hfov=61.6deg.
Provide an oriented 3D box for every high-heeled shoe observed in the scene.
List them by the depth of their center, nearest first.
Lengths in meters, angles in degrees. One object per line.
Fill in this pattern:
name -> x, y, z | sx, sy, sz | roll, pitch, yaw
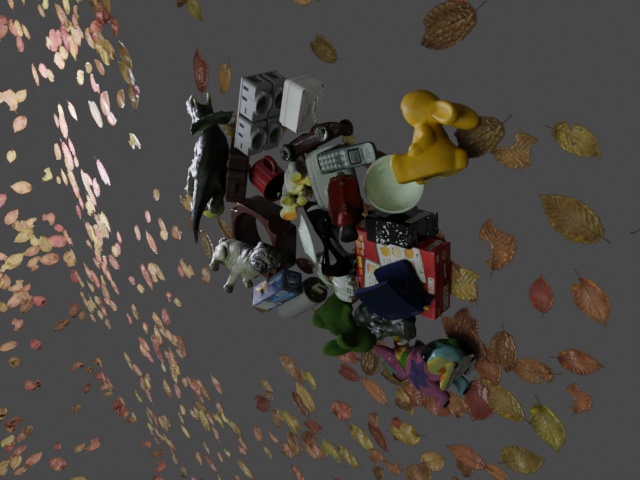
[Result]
high-heeled shoe -> -0.003, -0.004, 1.283 | 0.249, 0.145, 0.086 | 41, 135, 31

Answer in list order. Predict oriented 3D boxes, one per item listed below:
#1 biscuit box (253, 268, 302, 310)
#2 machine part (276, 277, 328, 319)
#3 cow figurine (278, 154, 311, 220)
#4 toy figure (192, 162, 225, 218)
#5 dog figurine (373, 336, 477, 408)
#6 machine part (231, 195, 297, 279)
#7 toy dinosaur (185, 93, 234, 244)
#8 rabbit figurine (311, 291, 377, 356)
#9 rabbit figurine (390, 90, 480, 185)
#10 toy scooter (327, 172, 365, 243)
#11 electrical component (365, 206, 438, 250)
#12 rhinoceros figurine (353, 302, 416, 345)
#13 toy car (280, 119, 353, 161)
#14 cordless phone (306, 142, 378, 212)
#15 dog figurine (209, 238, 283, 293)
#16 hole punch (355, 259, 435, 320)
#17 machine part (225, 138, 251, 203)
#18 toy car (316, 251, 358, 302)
biscuit box -> -0.120, 0.138, 1.482 | 0.203, 0.059, 0.063 | -33, 48, 53
machine part -> -0.054, 0.163, 1.494 | 0.079, 0.079, 0.243 | 59, 143, 5
cow figurine -> -0.067, -0.131, 1.344 | 0.167, 0.068, 0.098 | 116, 152, -42
toy figure -> -0.344, -0.154, 1.644 | 0.089, 0.082, 0.180 | 23, 124, 43
dog figurine -> 0.227, 0.264, 1.213 | 0.219, 0.108, 0.191 | 31, 132, 38
machine part -> -0.157, -0.010, 1.508 | 0.202, 0.087, 0.200 | 28, 130, 35
toy dinosaur -> -0.293, -0.207, 1.420 | 0.192, 0.131, 0.405 | 108, 159, -59
rabbit figurine -> 0.070, 0.218, 1.348 | 0.170, 0.159, 0.121 | 43, 130, 1
rabbit figurine -> 0.199, -0.198, 0.982 | 0.162, 0.122, 0.173 | -23, 74, 49
toy scooter -> 0.050, -0.081, 1.102 | 0.184, 0.075, 0.135 | -86, -14, -73
electrical component -> 0.160, -0.032, 1.111 | 0.134, 0.115, 0.058 | 19, 120, 42
rhinoceros figurine -> 0.153, 0.182, 1.245 | 0.190, 0.112, 0.073 | 10, 116, 54
toy car -> -0.011, -0.229, 1.214 | 0.202, 0.089, 0.053 | -17, 93, 51
cordless phone -> 0.066, -0.144, 1.185 | 0.184, 0.089, 0.146 | -5, 107, 45
dog figurine -> -0.195, 0.034, 1.446 | 0.190, 0.121, 0.172 | -40, 82, 37
hole punch -> 0.151, 0.117, 1.117 | 0.142, 0.092, 0.115 | -27, 96, 47
machine part -> -0.216, -0.181, 1.425 | 0.179, 0.056, 0.179 | -173, 89, -83
toy car -> 0.041, 0.086, 1.321 | 0.202, 0.056, 0.073 | -137, 40, -61
